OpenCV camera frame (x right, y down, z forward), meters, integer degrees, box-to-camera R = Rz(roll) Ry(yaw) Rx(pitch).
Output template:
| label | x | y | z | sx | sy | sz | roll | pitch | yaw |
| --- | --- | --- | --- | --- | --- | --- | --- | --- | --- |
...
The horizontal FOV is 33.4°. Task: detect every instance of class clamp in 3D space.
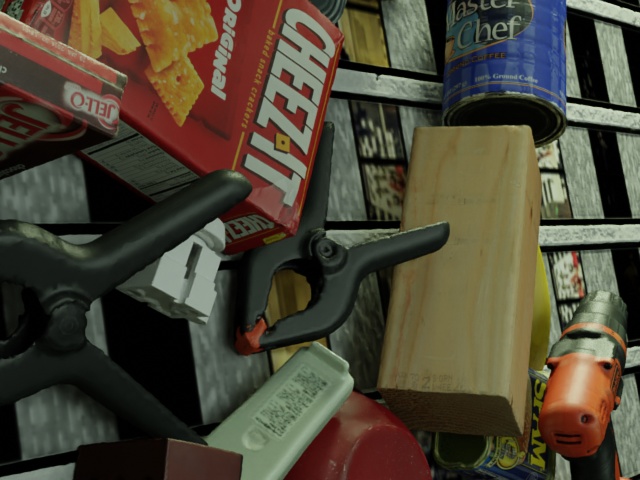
| label | x | y | z | sx | sy | sz | roll | pitch | yaw |
| --- | --- | --- | --- | --- | --- | --- | --- | --- | --- |
| clamp | -0.128 | 0.029 | 0.544 | 0.209 | 0.036 | 0.164 | 12 | 96 | -37 |
| clamp | -0.005 | 0.001 | 0.700 | 0.120 | 0.039 | 0.171 | 46 | 61 | 8 |

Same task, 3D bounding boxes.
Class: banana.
| label | x | y | z | sx | sy | sz | roll | pitch | yaw |
| --- | --- | --- | --- | --- | --- | --- | --- | --- | --- |
| banana | 0.160 | 0.026 | 0.896 | 0.069 | 0.037 | 0.198 | -20 | 92 | -32 |

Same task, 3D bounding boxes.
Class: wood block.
| label | x | y | z | sx | sy | sz | roll | pitch | yaw |
| --- | --- | --- | --- | --- | --- | --- | --- | --- | --- |
| wood block | 0.106 | 0.028 | 0.772 | 0.090 | 0.090 | 0.206 | 59 | 36 | -57 |

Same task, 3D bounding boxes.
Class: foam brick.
| label | x | y | z | sx | sy | sz | roll | pitch | yaw |
| --- | --- | --- | --- | --- | --- | --- | --- | --- | --- |
| foam brick | -0.087 | 0.136 | 0.560 | 0.051 | 0.078 | 0.053 | 25 | 62 | -43 |

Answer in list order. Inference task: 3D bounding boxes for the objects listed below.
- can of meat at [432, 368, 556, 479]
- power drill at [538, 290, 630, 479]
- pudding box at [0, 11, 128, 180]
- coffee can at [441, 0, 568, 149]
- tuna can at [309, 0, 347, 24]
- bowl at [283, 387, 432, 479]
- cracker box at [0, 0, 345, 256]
| label | x | y | z | sx | sy | sz | roll | pitch | yaw |
| --- | --- | --- | --- | --- | --- | --- | --- | --- | --- |
| can of meat | 0.135 | 0.138 | 0.818 | 0.083 | 0.058 | 0.102 | 28 | 59 | -37 |
| power drill | 0.217 | 0.153 | 0.830 | 0.184 | 0.057 | 0.187 | -50 | 130 | -53 |
| pudding box | -0.161 | -0.069 | 0.510 | 0.089 | 0.114 | 0.039 | 26 | 66 | -40 |
| coffee can | 0.154 | -0.158 | 0.890 | 0.102 | 0.103 | 0.140 | 25 | 62 | -41 |
| tuna can | -0.021 | -0.187 | 0.759 | 0.086 | 0.034 | 0.086 | 17 | 67 | -44 |
| bowl | 0.025 | 0.167 | 0.691 | 0.161 | 0.055 | 0.162 | 16 | 68 | -44 |
| cracker box | -0.087 | -0.115 | 0.637 | 0.213 | 0.072 | 0.164 | 36 | 55 | -36 |
